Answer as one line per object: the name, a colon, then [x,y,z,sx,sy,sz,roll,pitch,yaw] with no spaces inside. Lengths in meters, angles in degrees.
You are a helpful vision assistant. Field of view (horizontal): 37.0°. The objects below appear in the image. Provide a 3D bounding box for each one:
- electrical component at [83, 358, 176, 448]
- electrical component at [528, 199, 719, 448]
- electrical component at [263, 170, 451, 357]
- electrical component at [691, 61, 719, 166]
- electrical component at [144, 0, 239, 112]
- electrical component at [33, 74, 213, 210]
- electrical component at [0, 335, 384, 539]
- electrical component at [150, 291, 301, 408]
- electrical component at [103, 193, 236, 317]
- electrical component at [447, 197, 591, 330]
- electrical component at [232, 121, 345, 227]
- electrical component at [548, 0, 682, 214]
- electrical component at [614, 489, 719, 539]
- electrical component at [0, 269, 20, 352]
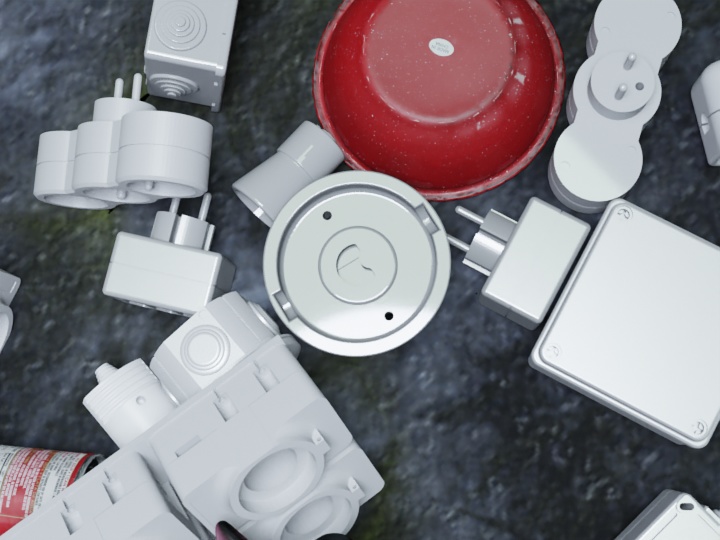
electrical component: [-0.131,0.089,0.648,0.043,0.043,0.081,-42,81,-3]
electrical component: [0.170,0.032,0.628,0.109,0.056,0.108,28,84,8]
electrical component: [0.000,0.000,0.643,0.108,0.060,0.108,-1,81,4]
electrical component: [0.252,-0.104,0.644,0.095,0.053,0.059,-12,81,2]
electrical component: [-0.101,-0.153,0.655,0.048,0.100,0.099,10,82,-8]
electrical component: [-0.142,-0.080,0.642,0.138,0.052,0.073,-3,79,43]
electrical component: [-0.087,0.137,0.590,0.186,0.105,0.060,-36,47,-6]
electrical component: [-0.079,0.055,0.632,0.080,0.080,0.051,-42,75,-3]
electrical component: [-0.111,-0.013,0.659,0.066,0.047,0.076,13,83,6]
electrical component: [0.087,-0.012,0.645,0.077,0.047,0.065,28,84,8]
electrical component: [-0.041,-0.060,0.666,0.044,0.044,0.065,41,81,9]
electrical component: [0.153,-0.107,0.641,0.052,0.073,0.138,17,83,7]
electrical component: [0.176,0.168,0.604,0.096,0.061,0.061,-44,81,-3]
electrical component: [-0.279,0.073,0.629,0.060,0.105,0.186,25,84,7]
